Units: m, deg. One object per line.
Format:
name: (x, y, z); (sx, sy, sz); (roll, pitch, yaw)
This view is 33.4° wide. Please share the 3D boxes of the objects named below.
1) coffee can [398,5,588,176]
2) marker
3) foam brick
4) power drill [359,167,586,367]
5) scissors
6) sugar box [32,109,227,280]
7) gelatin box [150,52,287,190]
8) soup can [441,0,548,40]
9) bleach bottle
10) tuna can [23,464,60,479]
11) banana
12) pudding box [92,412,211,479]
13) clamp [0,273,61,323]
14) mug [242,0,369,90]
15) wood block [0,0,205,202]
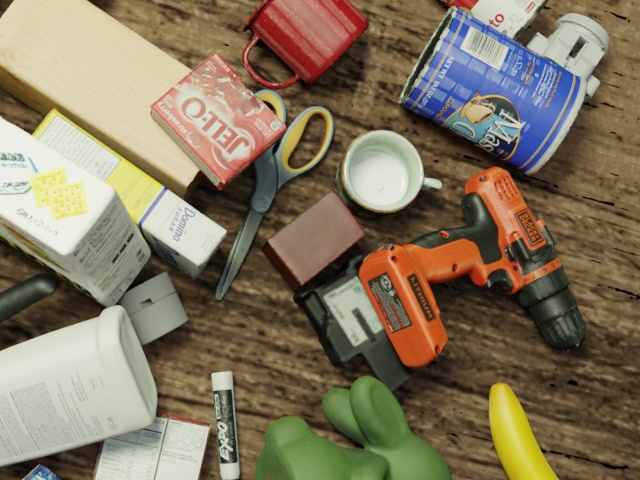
coffee can: (0.157, -0.137, 0.981); (0.140, 0.103, 0.102); (28, 78, -4)
marker: (-0.081, 0.176, 0.934); (0.020, 0.020, 0.121); (-4, 82, -11)
foam brick: (-0.006, 0.001, 0.957); (0.078, 0.053, 0.051); (-39, 89, -12)
power drill: (0.139, 0.042, 0.950); (0.187, 0.057, 0.184); (-24, 83, -33)
scissors: (-0.065, -0.052, 0.969); (0.096, 0.016, 0.201); (41, 78, -12)
sugar box: (-0.165, -0.035, 0.914); (0.176, 0.093, 0.048); (37, 77, -2)
gelatin box: (-0.083, -0.098, 0.877); (0.073, 0.030, 0.089); (-43, 90, -14)
soup can: (0.157, -0.236, 1.014); (0.102, 0.068, 0.068); (40, 77, -2)
bleach bottle: (-0.265, 0.135, 0.862); (0.251, 0.068, 0.102); (-16, 114, 3)
tuna can: (-0.244, 0.224, 0.864); (0.034, 0.086, 0.086); (42, 77, 0)
banana: (0.211, 0.220, 0.971); (0.198, 0.037, 0.069); (45, 58, -2)
pudding box: (-0.148, 0.203, 0.909); (0.090, 0.039, 0.113); (13, 77, -5)
clamp: (-0.291, 0.092, 0.892); (0.171, 0.039, 0.120); (-6, 109, 2)
mug: (-0.018, -0.187, 0.969); (0.081, 0.093, 0.117); (44, 89, -6)
wood block: (-0.179, -0.128, 0.928); (0.206, 0.090, 0.090); (33, 77, -3)
